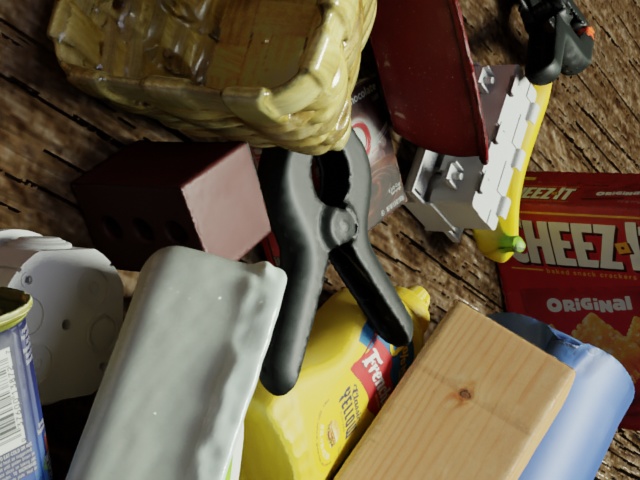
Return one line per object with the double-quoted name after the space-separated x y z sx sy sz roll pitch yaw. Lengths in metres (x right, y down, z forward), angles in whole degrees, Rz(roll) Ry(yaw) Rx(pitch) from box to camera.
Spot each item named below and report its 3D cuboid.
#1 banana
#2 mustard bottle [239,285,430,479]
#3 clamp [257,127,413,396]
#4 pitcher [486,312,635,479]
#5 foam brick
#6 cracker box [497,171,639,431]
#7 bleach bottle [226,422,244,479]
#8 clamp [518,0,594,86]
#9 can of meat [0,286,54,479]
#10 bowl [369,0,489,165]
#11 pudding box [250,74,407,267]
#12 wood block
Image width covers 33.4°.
0.150 -0.051 0.833 0.037 0.070 0.197 33 49 -22 "banana"
0.016 0.084 0.679 0.191 0.058 0.096 -41 131 -43 "mustard bottle"
-0.004 0.001 0.598 0.120 0.039 0.171 -29 107 -49 "clamp"
0.128 0.190 0.795 0.149 0.145 0.242 47 61 -30 "pitcher"
-0.073 -0.016 0.536 0.051 0.078 0.053 -42 126 -44 "foam brick"
0.239 0.054 0.880 0.072 0.164 0.213 -42 125 -45 "cracker box"
-0.080 0.131 0.557 0.102 0.068 0.251 35 64 -49 "bleach bottle"
0.175 -0.192 0.854 0.209 0.036 0.164 -6 74 -63 "clamp"
-0.154 0.063 0.421 0.057 0.102 0.084 -23 114 -47 "can of meat"
0.063 -0.120 0.686 0.162 0.055 0.162 -15 90 -84 "bowl"
0.002 -0.041 0.663 0.113 0.039 0.090 -40 123 -44 "pudding box"
0.067 0.155 0.673 0.206 0.091 0.090 -53 162 -18 "wood block"
